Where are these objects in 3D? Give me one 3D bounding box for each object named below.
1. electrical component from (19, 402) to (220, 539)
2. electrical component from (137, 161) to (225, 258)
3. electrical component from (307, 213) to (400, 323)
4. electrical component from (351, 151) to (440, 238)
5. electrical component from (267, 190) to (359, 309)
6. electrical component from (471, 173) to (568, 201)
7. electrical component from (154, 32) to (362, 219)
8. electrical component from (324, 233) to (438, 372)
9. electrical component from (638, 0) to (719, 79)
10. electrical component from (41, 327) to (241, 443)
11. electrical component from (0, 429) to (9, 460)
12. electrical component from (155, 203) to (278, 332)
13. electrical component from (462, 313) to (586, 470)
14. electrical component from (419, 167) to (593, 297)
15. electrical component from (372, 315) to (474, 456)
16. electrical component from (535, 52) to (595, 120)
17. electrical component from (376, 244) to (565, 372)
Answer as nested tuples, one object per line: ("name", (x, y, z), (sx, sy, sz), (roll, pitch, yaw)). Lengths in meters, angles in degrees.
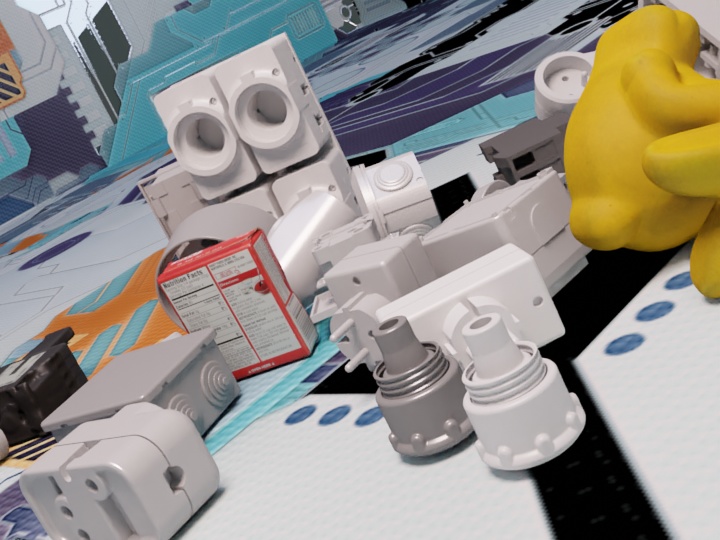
("electrical component", (-0.124, 0.109, 0.569), (0.095, 0.053, 0.059), (-14, 19, 39))
("electrical component", (-0.136, -0.036, 0.948), (0.079, 0.121, 0.063), (-23, 18, 10))
("electrical component", (0.000, 0.000, 0.716), (0.081, 0.063, 0.042), (-24, 14, 9))
("electrical component", (0.027, -0.045, 0.793), (0.051, 0.080, 0.080), (-20, 15, 1))
("electrical component", (-0.032, -0.005, 0.775), (0.044, 0.079, 0.077), (27, 73, 30))
("electrical component", (0.105, -0.036, 0.700), (0.055, 0.048, 0.066), (-1, 27, 42))
("electrical component", (-0.070, -0.075, 0.847), (0.105, 0.186, 0.060), (-21, 16, 17))
("electrical component", (0.009, 0.028, 0.601), (0.047, 0.065, 0.077), (-13, 20, 41))
("electrical component", (0.281, -0.158, 0.672), (0.186, 0.060, 0.105), (-17, 42, -10))
("electrical component", (-0.134, 0.086, 0.674), (0.100, 0.048, 0.099), (-17, 17, 30))
("electrical component", (-0.286, 0.133, 0.783), (0.040, 0.040, 0.046), (-12, 16, 43))
("electrical component", (-0.102, 0.004, 0.811), (0.099, 0.099, 0.064), (-20, 22, 20))
("electrical component", (0.063, 0.049, 0.449), (0.048, 0.062, 0.048), (-24, 15, 7))
("electrical component", (0.080, -0.010, 0.634), (0.062, 0.061, 0.096), (-37, 10, -35))
("electrical component", (0.026, 0.052, 0.499), (0.048, 0.062, 0.048), (-24, 15, 7))
("electrical component", (0.208, -0.140, 0.856), (0.138, 0.073, 0.052), (-12, 59, 3))
("electrical component", (0.060, 0.031, 0.542), (0.083, 0.047, 0.075), (-27, 15, -3))
